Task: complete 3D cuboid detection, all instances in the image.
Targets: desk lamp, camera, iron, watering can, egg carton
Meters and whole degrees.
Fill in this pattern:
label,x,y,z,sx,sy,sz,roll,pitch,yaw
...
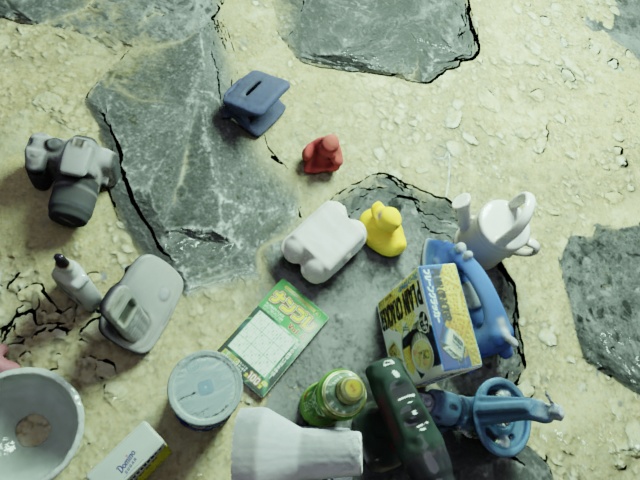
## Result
label,x,y,z,sx,sy,sz,roll,pitch,yaw
desk lamp,-0.030,0.303,0.810,0.203,0.213,0.118,4,68,-11
camera,-0.417,-0.099,0.942,0.143,0.100,0.137,10,67,-9
iron,0.259,0.091,1.000,0.119,0.141,0.258,-16,73,-18
watering can,0.317,-0.023,1.029,0.173,0.194,0.101,8,67,-10
egg carton,0.009,0.004,1.016,0.107,0.069,0.150,43,66,6

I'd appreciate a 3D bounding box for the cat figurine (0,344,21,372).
label,x,y,z,sx,sy,sz,roll,pitch,yaw
cat figurine,-0.500,0.193,0.799,0.128,0.117,0.067,-39,81,-23

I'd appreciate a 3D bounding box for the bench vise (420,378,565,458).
label,x,y,z,sx,sy,sz,roll,pitch,yaw
bench vise,0.257,0.277,0.883,0.208,0.219,0.121,-4,70,-14

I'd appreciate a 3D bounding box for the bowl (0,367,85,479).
label,x,y,z,sx,sy,sz,roll,pitch,yaw
bowl,-0.416,0.270,0.811,0.167,0.074,0.167,5,68,-11

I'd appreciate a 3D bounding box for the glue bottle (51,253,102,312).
label,x,y,z,sx,sy,sz,roll,pitch,yaw
glue bottle,-0.369,0.055,0.853,0.078,0.173,0.037,39,66,5

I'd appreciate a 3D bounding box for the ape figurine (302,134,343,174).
label,x,y,z,sx,sy,sz,roll,pitch,yaw
ape figurine,0.011,-0.166,1.072,0.078,0.092,0.076,33,66,2

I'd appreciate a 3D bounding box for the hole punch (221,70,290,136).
label,x,y,z,sx,sy,sz,roll,pitch,yaw
hole punch,-0.123,-0.269,1.082,0.101,0.091,0.109,37,66,3

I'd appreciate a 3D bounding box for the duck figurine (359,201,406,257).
label,x,y,z,sx,sy,sz,roll,pitch,yaw
duck figurine,0.123,-0.025,1.045,0.078,0.086,0.104,-34,79,-22

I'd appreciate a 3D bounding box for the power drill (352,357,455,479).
label,x,y,z,sx,sy,sz,roll,pitch,yaw
power drill,0.120,0.295,0.851,0.076,0.208,0.229,-16,73,-18

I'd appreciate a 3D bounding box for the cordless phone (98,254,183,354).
label,x,y,z,sx,sy,sz,roll,pitch,yaw
cordless phone,-0.271,0.083,0.858,0.094,0.185,0.148,22,66,-3
